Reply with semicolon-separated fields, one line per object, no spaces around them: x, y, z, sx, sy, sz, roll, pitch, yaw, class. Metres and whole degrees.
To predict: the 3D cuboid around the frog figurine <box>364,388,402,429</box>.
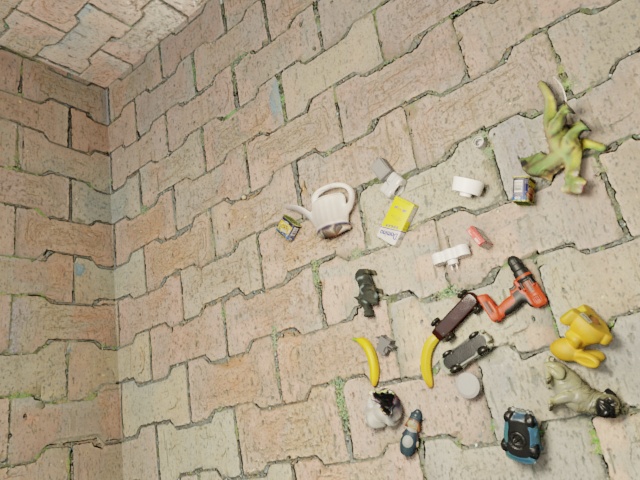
0.225;0.615;1.845;0.139;0.124;0.155;30;134;29;frog figurine

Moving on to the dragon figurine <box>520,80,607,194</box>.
0.749;-0.311;1.671;0.239;0.121;0.419;-46;47;29;dragon figurine

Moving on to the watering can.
0.007;-0.109;2.163;0.344;0.103;0.228;-20;69;31;watering can
